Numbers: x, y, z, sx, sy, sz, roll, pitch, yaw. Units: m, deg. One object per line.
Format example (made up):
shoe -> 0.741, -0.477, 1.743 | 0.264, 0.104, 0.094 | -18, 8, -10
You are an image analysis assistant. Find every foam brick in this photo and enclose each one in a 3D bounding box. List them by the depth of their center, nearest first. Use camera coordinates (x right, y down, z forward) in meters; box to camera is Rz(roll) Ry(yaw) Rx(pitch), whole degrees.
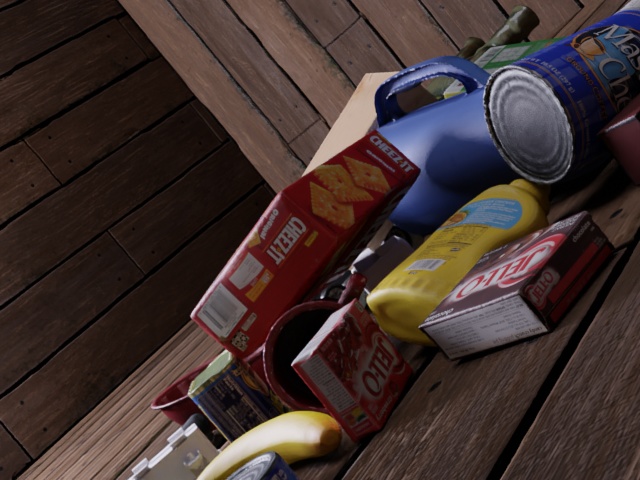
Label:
foam brick -> 0.258, -0.088, 0.799 | 0.078, 0.051, 0.053 | -41, 3, -22

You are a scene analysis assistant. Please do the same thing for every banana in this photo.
banana -> -0.041, 0.170, 0.826 | 0.198, 0.037, 0.069 | -38, 19, 37

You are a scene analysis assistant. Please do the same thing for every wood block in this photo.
wood block -> 0.050, -0.076, 1.187 | 0.206, 0.090, 0.091 | -58, 25, -9

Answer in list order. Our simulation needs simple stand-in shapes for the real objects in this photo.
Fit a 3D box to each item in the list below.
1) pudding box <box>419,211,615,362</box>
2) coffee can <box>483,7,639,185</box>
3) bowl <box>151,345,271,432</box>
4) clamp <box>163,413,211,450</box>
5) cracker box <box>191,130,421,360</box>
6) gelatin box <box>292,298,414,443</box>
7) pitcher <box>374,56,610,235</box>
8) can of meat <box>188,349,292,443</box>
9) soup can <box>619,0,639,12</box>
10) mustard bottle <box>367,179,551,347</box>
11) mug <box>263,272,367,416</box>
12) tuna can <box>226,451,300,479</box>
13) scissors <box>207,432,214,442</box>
pudding box -> 0.131, 0.033, 0.719 | 0.089, 0.039, 0.114 | -42, 5, -33
coffee can -> 0.220, -0.119, 0.874 | 0.140, 0.103, 0.103 | -27, -1, -24
bowl -> -0.102, 0.163, 1.168 | 0.162, 0.055, 0.162 | -29, 5, 2
clamp -> -0.192, 0.269, 1.030 | 0.165, 0.036, 0.209 | -45, 6, 30
cracker box -> -0.006, 0.001, 0.989 | 0.164, 0.072, 0.213 | -53, -8, 31
gelatin box -> 0.026, 0.093, 0.775 | 0.030, 0.073, 0.089 | -36, 5, 30
pitcher -> 0.159, -0.099, 1.042 | 0.243, 0.149, 0.145 | -19, 59, 55
can of meat -> -0.073, 0.149, 0.971 | 0.057, 0.084, 0.102 | -41, 4, -2
soup can -> 0.325, -0.210, 0.996 | 0.102, 0.068, 0.069 | -41, 4, -26
mustard bottle -> 0.129, 0.007, 0.854 | 0.096, 0.058, 0.191 | -4, 31, 51
mug -> 0.009, 0.081, 0.878 | 0.081, 0.093, 0.117 | -34, -34, -83
tuna can -> -0.052, 0.187, 0.741 | 0.086, 0.034, 0.086 | -39, 4, 3
scissors -> -0.135, 0.230, 1.125 | 0.096, 0.016, 0.202 | -42, 5, -24
